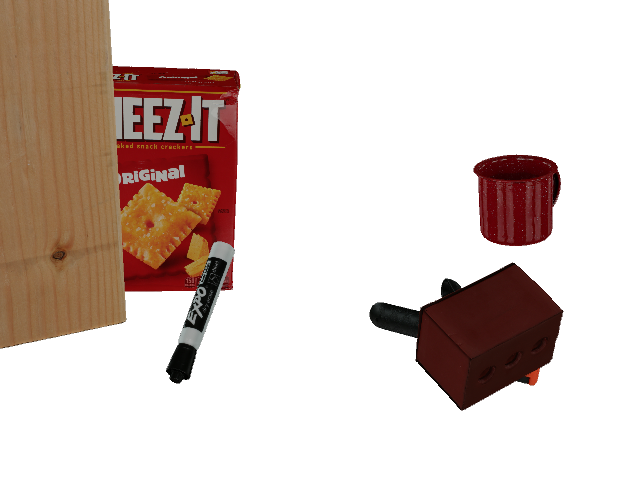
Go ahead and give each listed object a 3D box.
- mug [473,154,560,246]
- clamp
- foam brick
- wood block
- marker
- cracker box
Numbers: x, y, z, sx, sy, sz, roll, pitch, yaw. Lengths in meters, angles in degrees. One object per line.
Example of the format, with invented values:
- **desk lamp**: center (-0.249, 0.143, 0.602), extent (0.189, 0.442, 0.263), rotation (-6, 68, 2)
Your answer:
- **mug**: center (0.231, -0.048, 1.218), extent (0.117, 0.081, 0.093), rotation (-21, 27, -35)
- **clamp**: center (0.146, 0.085, 1.031), extent (0.172, 0.039, 0.120), rotation (26, 37, 31)
- **foam brick**: center (0.107, 0.061, 0.680), extent (0.078, 0.053, 0.051), rotation (-24, 48, -23)
- **wood block**: center (-0.172, -0.054, 0.610), extent (0.090, 0.206, 0.090), rotation (-11, 26, -27)
- **marker**: center (-0.093, 0.055, 0.828), extent (0.020, 0.121, 0.020), rotation (13, -31, 8)
- **cracker box**: center (-0.163, -0.056, 1.037), extent (0.164, 0.214, 0.072), rotation (1, 23, -8)
